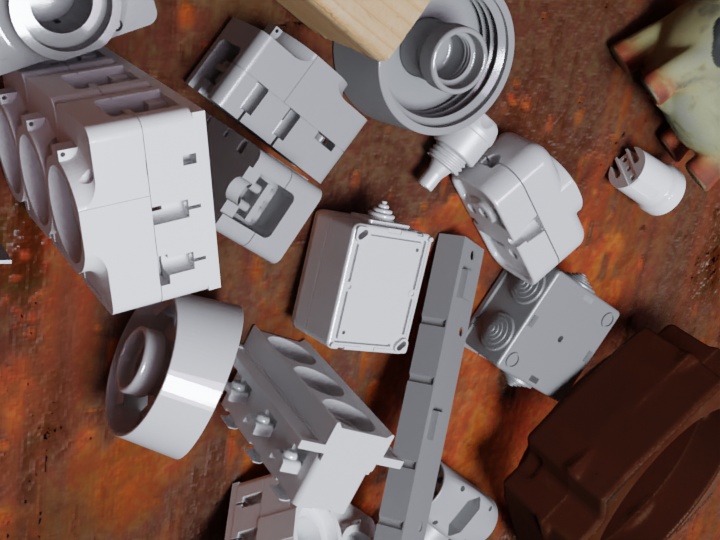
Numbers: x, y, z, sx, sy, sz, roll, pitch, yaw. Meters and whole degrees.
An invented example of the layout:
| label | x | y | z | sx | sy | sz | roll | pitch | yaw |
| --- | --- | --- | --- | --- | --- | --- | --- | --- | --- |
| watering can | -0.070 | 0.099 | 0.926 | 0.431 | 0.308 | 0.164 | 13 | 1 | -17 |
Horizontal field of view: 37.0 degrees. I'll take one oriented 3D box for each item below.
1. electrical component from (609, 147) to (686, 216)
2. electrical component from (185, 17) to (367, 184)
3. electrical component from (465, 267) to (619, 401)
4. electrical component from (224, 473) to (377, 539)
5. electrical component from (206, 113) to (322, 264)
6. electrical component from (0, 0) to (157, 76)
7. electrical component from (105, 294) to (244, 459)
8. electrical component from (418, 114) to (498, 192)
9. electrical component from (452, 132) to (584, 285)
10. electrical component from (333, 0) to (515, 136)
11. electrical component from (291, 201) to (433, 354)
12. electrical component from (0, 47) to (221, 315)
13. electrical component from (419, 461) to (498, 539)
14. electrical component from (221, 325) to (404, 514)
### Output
| label | x | y | z | sx | sy | sz | roll | pitch | yaw |
| --- | --- | --- | --- | --- | --- | --- | --- | --- | --- |
| electrical component | 0.217 | -0.068 | 0.814 | 0.046 | 0.040 | 0.040 | 26 | 97 | -32 |
| electrical component | -0.046 | -0.102 | 0.627 | 0.089 | 0.050 | 0.055 | 36 | 91 | -38 |
| electrical component | 0.137 | 0.043 | 0.810 | 0.100 | 0.048 | 0.099 | 30 | 95 | -38 |
| electrical component | -0.023 | 0.212 | 0.754 | 0.062 | 0.089 | 0.150 | -22 | 135 | 29 |
| electrical component | -0.067 | -0.047 | 0.614 | 0.056 | 0.089 | 0.050 | 32 | 93 | -38 |
| electrical component | -0.154 | -0.137 | 0.538 | 0.089 | 0.056 | 0.050 | -25 | 123 | -20 |
| electrical component | -0.108 | 0.061 | 0.639 | 0.064 | 0.099 | 0.099 | 22 | 100 | -31 |
| electrical component | 0.062 | -0.079 | 0.715 | 0.061 | 0.035 | 0.035 | -51 | 128 | 2 |
| electrical component | 0.114 | -0.046 | 0.751 | 0.059 | 0.054 | 0.095 | -40 | 127 | -10 |
| electrical component | 0.045 | -0.135 | 0.661 | 0.108 | 0.060 | 0.108 | -14 | 119 | -26 |
| electrical component | 0.000 | 0.000 | 0.701 | 0.062 | 0.061 | 0.096 | 7 | 100 | -34 |
| electrical component | -0.131 | -0.051 | 0.534 | 0.062 | 0.150 | 0.089 | -16 | 120 | -27 |
| electrical component | 0.058 | 0.194 | 0.836 | 0.079 | 0.043 | 0.077 | -50 | 128 | -1 |
| electrical component | -0.039 | 0.094 | 0.679 | 0.079 | 0.121 | 0.063 | 19 | 104 | -37 |
